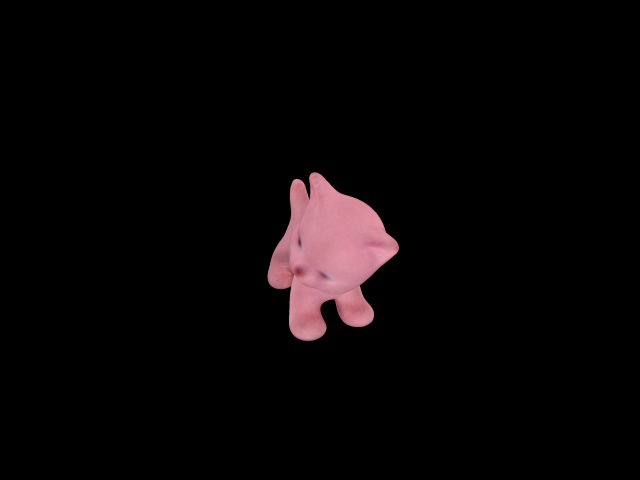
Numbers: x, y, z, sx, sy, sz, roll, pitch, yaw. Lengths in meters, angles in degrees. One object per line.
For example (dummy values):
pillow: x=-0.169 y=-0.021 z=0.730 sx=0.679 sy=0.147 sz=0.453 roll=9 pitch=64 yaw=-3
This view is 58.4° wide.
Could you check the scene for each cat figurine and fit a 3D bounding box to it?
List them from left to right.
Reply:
cat figurine: x=0.004 y=0.001 z=0.400 sx=0.067 sy=0.118 sz=0.127 roll=-11 pitch=32 yaw=-18
